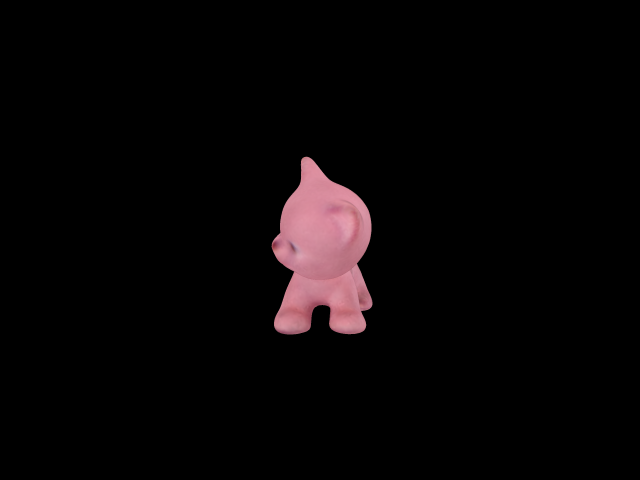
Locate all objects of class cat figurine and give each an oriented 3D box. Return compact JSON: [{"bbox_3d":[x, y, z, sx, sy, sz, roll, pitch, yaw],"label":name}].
[{"bbox_3d":[0.004,0.001,0.400,0.067,0.118,0.128,1,7,5],"label":"cat figurine"}]
